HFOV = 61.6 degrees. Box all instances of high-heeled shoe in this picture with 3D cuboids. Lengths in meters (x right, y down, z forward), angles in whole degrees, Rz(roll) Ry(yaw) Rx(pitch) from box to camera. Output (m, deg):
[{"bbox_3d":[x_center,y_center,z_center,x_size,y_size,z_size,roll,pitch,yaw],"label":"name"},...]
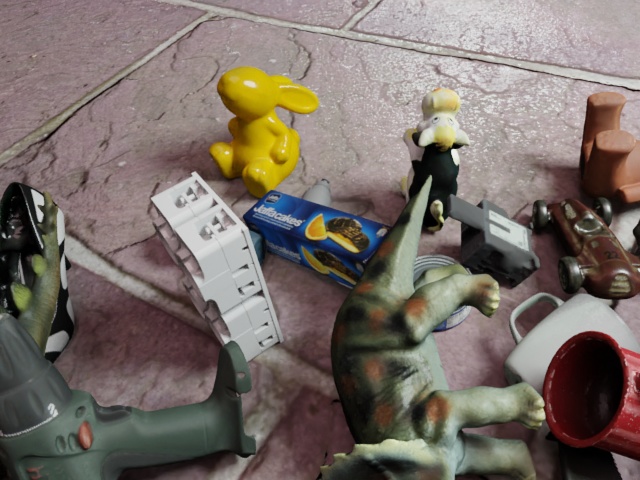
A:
[{"bbox_3d":[-0.349,0.053,0.618,0.086,0.145,0.249,-7,45,4],"label":"high-heeled shoe"}]

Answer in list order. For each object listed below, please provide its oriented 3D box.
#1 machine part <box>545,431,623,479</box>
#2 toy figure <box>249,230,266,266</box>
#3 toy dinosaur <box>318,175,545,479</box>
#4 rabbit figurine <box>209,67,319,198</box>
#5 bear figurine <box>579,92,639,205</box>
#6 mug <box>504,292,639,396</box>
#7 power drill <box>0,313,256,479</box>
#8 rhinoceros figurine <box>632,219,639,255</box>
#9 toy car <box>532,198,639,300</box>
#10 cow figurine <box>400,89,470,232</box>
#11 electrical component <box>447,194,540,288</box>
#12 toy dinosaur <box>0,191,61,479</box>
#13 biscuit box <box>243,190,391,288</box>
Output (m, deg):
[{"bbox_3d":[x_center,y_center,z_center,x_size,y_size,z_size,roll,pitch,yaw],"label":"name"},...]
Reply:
[{"bbox_3d":[0.215,0.204,0.429,0.084,0.039,0.139,18,35,8],"label":"machine part"},{"bbox_3d":[-0.145,0.001,0.682,0.155,0.064,0.058,11,9,20],"label":"toy figure"},{"bbox_3d":[0.074,0.115,0.487,0.192,0.131,0.405,-9,51,-4],"label":"toy dinosaur"},{"bbox_3d":[-0.080,-0.168,0.759,0.162,0.173,0.122,-35,48,-16],"label":"rabbit figurine"},{"bbox_3d":[0.422,-0.098,0.642,0.196,0.131,0.120,3,50,20],"label":"bear figurine"},{"bbox_3d":[0.227,0.104,0.519,0.107,0.080,0.110,-32,55,-8],"label":"mug"},{"bbox_3d":[-0.163,0.150,0.465,0.207,0.231,0.086,-13,17,-28],"label":"power drill"},{"bbox_3d":[0.432,0.007,0.557,0.190,0.112,0.073,-9,17,19],"label":"rhinoceros figurine"},{"bbox_3d":[0.298,-0.003,0.597,0.089,0.053,0.202,-3,30,11],"label":"toy car"},{"bbox_3d":[0.139,-0.093,0.655,0.068,0.167,0.098,-1,46,2],"label":"cow figurine"},{"bbox_3d":[0.186,-0.004,0.610,0.119,0.047,0.075,20,47,-14],"label":"electrical component"},{"bbox_3d":[-0.302,0.169,0.470,0.105,0.198,0.471,-2,49,4],"label":"toy dinosaur"},{"bbox_3d":[-0.001,-0.002,0.646,0.203,0.059,0.063,20,55,38],"label":"biscuit box"}]
